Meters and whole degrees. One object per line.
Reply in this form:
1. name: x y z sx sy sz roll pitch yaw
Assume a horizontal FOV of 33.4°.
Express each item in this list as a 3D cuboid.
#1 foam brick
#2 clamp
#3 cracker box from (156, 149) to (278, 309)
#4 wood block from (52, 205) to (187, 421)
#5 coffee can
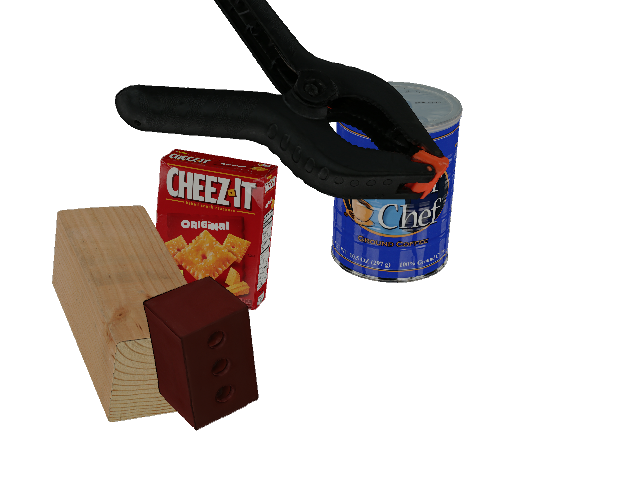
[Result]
1. foam brick: -0.079 0.073 0.709 0.052 0.078 0.051 -23 35 -28
2. clamp: -0.019 -0.066 0.560 0.171 0.120 0.039 34 -28 7
3. cracker box: -0.158 -0.014 1.582 0.164 0.214 0.072 10 20 10
4. wood block: -0.179 0.060 0.992 0.090 0.091 0.206 -5 35 -28
5. coffee can: 0.062 -0.050 0.897 0.103 0.140 0.103 1 28 -1
